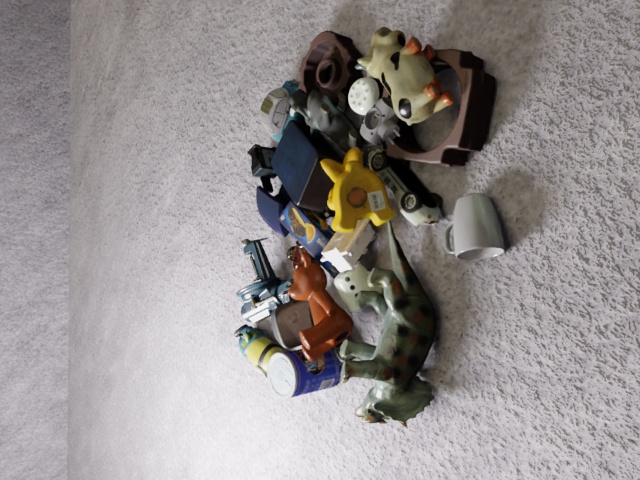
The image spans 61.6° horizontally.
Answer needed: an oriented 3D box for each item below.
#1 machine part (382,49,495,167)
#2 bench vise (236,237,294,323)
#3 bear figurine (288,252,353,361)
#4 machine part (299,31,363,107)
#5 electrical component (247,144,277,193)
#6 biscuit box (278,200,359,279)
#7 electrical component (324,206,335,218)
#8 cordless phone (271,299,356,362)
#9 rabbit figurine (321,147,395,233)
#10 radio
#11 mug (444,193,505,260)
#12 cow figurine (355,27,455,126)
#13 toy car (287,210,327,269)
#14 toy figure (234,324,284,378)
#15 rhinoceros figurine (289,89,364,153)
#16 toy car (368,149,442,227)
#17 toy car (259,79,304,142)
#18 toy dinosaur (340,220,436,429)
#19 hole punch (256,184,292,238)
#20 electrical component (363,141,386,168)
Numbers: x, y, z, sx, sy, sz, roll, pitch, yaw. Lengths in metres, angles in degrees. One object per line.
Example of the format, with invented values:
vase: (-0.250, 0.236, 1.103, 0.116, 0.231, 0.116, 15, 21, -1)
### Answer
machine part: (0.211, -0.241, 0.992, 0.201, 0.087, 0.201, 18, 102, 47)
bench vise: (-0.136, 0.099, 1.357, 0.223, 0.129, 0.240, -34, 72, 44)
bear figurine: (-0.019, 0.135, 1.143, 0.196, 0.132, 0.120, 54, 164, 23)
machine part: (0.025, -0.377, 1.224, 0.180, 0.056, 0.179, 2, 93, 48)
electrical component: (-0.140, -0.185, 1.394, 0.048, 0.075, 0.119, -36, 60, 43)
biscuit box: (-0.002, -0.004, 1.208, 0.203, 0.059, 0.062, 46, 116, 17)
electrical component: (0.052, -0.070, 1.200, 0.102, 0.045, 0.078, -27, 69, 45)
cordless phone: (-0.015, 0.216, 1.203, 0.184, 0.146, 0.088, 49, 140, 32)
rabbit figurine: (0.058, -0.094, 1.067, 0.173, 0.122, 0.162, -129, 16, -87)
radio: (-0.034, -0.175, 1.234, 0.131, 0.073, 0.230, -63, 33, 22)
mug: (0.266, -0.022, 0.942, 0.109, 0.081, 0.107, -23, 62, 54)
cow figurine: (0.142, -0.291, 0.948, 0.127, 0.085, 0.195, -33, 66, 36)
toy car: (-0.028, -0.019, 1.288, 0.089, 0.053, 0.202, 32, 115, 47)
toy figure: (-0.158, 0.286, 1.412, 0.180, 0.082, 0.089, 44, 123, 42)
rhinoceros figurine: (0.019, -0.264, 1.172, 0.190, 0.073, 0.112, 38, 152, 0)
toy car: (0.164, -0.106, 1.051, 0.202, 0.073, 0.056, 57, 132, 31)
toy car: (-0.094, -0.314, 1.323, 0.109, 0.103, 0.161, 42, 122, 39)
toy dinosaur: (0.153, 0.179, 1.029, 0.131, 0.192, 0.404, -156, 84, -83)
hole punch: (-0.107, -0.075, 1.351, 0.142, 0.092, 0.115, 35, 119, 39)
electrical component: (0.117, -0.179, 1.144, 0.063, 0.021, 0.094, 5, 94, 49)
